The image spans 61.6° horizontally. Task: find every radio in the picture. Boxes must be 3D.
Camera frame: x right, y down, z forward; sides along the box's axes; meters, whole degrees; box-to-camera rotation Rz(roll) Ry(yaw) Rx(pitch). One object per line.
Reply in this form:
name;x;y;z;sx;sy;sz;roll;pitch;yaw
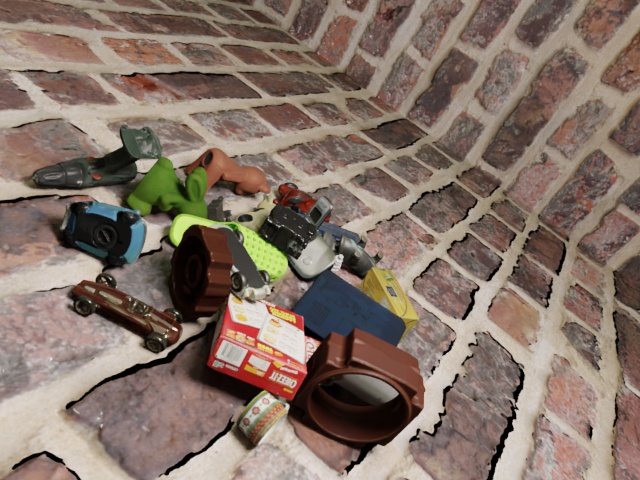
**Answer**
radio;0.063;0.173;1.158;0.230;0.131;0.073;34;-9;1

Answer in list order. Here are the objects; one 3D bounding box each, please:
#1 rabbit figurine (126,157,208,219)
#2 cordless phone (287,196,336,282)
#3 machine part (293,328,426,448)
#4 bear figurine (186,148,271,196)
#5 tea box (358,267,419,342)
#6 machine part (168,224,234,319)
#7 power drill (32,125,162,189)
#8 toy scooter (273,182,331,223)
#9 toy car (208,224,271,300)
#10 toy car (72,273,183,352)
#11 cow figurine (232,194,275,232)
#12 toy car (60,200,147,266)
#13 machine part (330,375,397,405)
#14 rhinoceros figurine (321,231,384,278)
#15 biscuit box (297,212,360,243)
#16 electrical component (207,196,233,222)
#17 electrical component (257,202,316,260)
rabbit figurine;-0.322;-0.103;1.230;0.170;0.159;0.121;40;16;-18
cordless phone;-0.003;-0.004;1.323;0.088;0.184;0.147;5;39;-47
machine part;0.068;0.270;0.959;0.201;0.201;0.087;27;32;-10
bear figurine;-0.238;-0.163;1.439;0.195;0.132;0.120;29;25;-46
tea box;0.161;0.160;1.321;0.068;0.098;0.170;12;37;-32
machine part;-0.229;0.062;1.029;0.056;0.179;0.179;11;36;-39
power drill;-0.453;-0.164;1.137;0.232;0.207;0.086;-16;79;-62
toy scooter;-0.063;-0.094;1.515;0.184;0.075;0.135;38;29;16
toy car;-0.169;0.044;1.082;0.073;0.056;0.202;-2;46;-45
toy car;-0.336;0.123;0.950;0.202;0.053;0.089;31;32;-5
cow figurine;-0.148;-0.047;1.357;0.127;0.085;0.195;48;33;14
toy car;-0.415;-0.019;1.055;0.162;0.109;0.103;17;8;-3
machine part;0.102;0.284;1.068;0.243;0.079;0.079;36;27;-19
rhinoceros figurine;0.080;0.037;1.421;0.190;0.112;0.073;34;55;-24
biscuit box;0.016;-0.008;1.472;0.202;0.059;0.063;19;30;-22
electrical component;-0.241;-0.055;1.294;0.045;0.078;0.102;6;21;4
electrical component;-0.074;-0.027;1.257;0.115;0.058;0.134;34;24;-7
